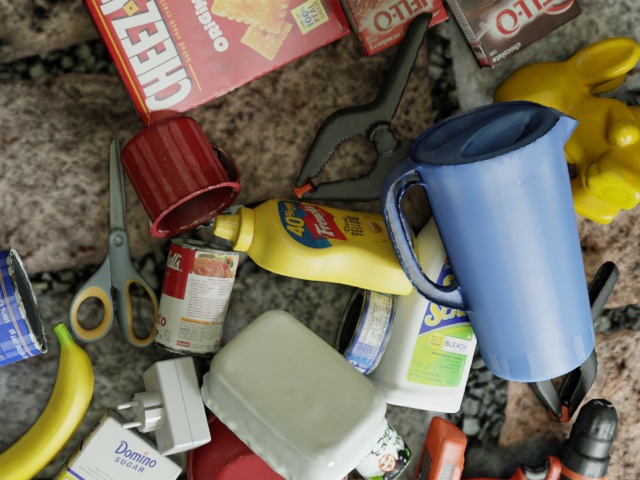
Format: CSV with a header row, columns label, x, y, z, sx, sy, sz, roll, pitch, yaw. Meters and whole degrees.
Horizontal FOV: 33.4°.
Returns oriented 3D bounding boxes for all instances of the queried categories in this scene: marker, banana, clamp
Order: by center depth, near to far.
label,x,y,z,sx,sy,sz,roll,pitch,yaw
banana,-0.271,0.178,1.024,0.069,0.037,0.198,31,89,5
clamp,0.062,-0.109,1.028,0.210,0.036,0.164,-25,91,8
marker,-0.105,-0.022,1.037,0.121,0.020,0.020,-9,97,-9
clamp,0.240,0.101,1.097,0.120,0.039,0.171,7,95,-9

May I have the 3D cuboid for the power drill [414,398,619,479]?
label,x,y,z,sx,sy,sz,roll,pitch,yaw
power drill,0.198,0.233,1.082,0.187,0.057,0.184,12,105,-8

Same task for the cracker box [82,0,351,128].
label,x,y,z,sx,sy,sz,roll,pitch,yaw
cracker box,-0.098,-0.221,0.962,0.213,0.072,0.164,-27,124,-7

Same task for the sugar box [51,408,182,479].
label,x,y,z,sx,sy,sz,roll,pitch,yaw
sugar box,-0.224,0.261,1.034,0.093,0.048,0.176,40,85,-12

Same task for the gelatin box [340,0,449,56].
label,x,y,z,sx,sy,sz,roll,pitch,yaw
gelatin box,0.070,-0.230,1.038,0.089,0.030,0.073,-26,100,-6

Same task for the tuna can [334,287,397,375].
label,x,y,z,sx,sy,sz,roll,pitch,yaw
tuna can,0.043,0.086,1.039,0.033,0.086,0.086,20,92,-9

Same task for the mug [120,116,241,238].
label,x,y,z,sx,sy,sz,roll,pitch,yaw
mug,-0.124,-0.063,0.994,0.117,0.093,0.081,-17,72,-43

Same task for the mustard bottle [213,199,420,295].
label,x,y,z,sx,sy,sz,roll,pitch,yaw
mustard bottle,-0.006,0.001,1.008,0.191,0.096,0.058,9,123,-15

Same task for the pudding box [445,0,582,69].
label,x,y,z,sx,sy,sz,roll,pitch,yaw
pudding box,0.189,-0.235,1.053,0.113,0.039,0.090,-32,100,-5

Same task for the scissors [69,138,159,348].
label,x,y,z,sx,sy,sz,roll,pitch,yaw
scissors,-0.211,0.012,1.024,0.096,0.016,0.202,-17,98,-7

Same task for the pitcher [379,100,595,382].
label,x,y,z,sx,sy,sz,roll,pitch,yaw
pitcher,0.165,0.008,0.973,0.144,0.149,0.243,-42,123,-44

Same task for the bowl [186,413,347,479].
label,x,y,z,sx,sy,sz,roll,pitch,yaw
bowl,-0.055,0.235,1.031,0.162,0.055,0.162,1,107,4

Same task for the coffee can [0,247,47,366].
label,x,y,z,sx,sy,sz,roll,pitch,yaw
coffee can,-0.331,0.076,0.967,0.140,0.103,0.103,-18,99,-8

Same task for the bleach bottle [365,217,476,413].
label,x,y,z,sx,sy,sz,roll,pitch,yaw
bleach bottle,0.119,0.039,1.054,0.102,0.068,0.251,13,92,-28

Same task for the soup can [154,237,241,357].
label,x,y,z,sx,sy,sz,roll,pitch,yaw
soup can,-0.117,0.054,1.018,0.068,0.068,0.102,10,95,-11
